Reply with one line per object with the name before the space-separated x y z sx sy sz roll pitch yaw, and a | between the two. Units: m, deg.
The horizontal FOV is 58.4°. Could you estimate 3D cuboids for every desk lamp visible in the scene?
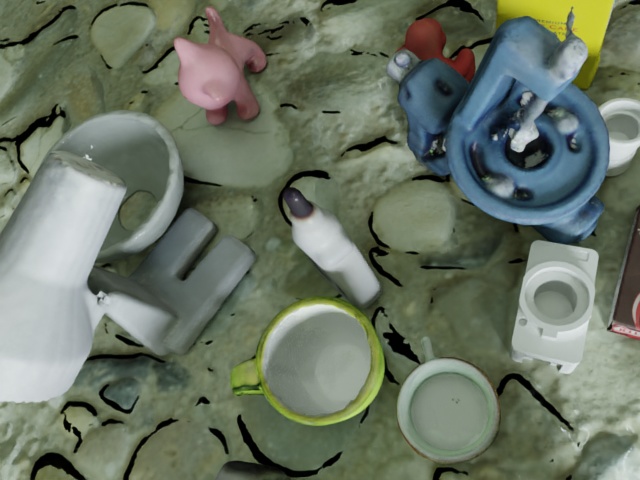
desk lamp | -0.185 0.032 0.474 0.117 0.214 0.203 32 80 25

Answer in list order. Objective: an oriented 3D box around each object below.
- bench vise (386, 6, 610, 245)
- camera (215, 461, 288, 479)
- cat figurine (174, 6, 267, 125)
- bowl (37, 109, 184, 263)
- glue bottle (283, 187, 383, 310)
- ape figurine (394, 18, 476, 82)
bench vise | 0.121 -0.092 0.432 0.206 0.220 0.121 24 77 23
camera | -0.027 0.242 0.406 0.136 0.101 0.143 4 70 18
cat figurine | -0.108 -0.180 0.591 0.067 0.118 0.128 -5 67 15
bowl | -0.205 -0.045 0.589 0.167 0.075 0.167 -6 67 14
glue bottle | 0.004 0.002 0.454 0.037 0.173 0.078 -43 63 -3
ape figurine | 0.103 -0.170 0.540 0.077 0.092 0.076 29 79 24
